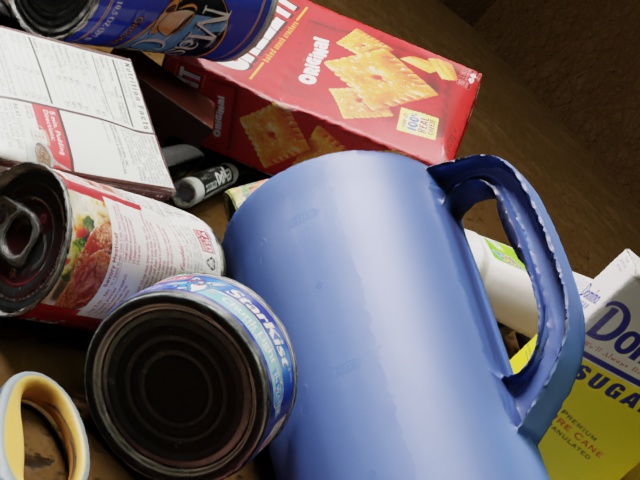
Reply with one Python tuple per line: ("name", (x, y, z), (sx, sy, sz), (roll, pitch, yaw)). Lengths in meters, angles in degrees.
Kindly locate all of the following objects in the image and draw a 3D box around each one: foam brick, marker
("foam brick", (-0.115, -0.084, 0.700), (0.078, 0.053, 0.051), (33, 20, -23))
("marker", (-0.074, -0.042, 0.743), (0.020, 0.020, 0.121), (43, 18, 2))

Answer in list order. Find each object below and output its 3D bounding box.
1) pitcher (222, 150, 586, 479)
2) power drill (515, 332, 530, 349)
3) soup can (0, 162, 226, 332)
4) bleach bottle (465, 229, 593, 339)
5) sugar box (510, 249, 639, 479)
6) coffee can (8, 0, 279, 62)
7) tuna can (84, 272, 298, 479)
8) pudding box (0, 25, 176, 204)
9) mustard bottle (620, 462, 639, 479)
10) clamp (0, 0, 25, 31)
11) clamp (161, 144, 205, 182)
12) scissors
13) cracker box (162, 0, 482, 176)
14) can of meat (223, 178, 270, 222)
("pitcher", (0.042, 0.075, 0.491), (0.145, 0.149, 0.243), (-2, 44, -14))
("power drill", (0.241, 0.149, 0.907), (0.184, 0.057, 0.187), (39, 19, -1))
("soup can", (-0.101, 0.009, 0.493), (0.102, 0.069, 0.068), (19, 29, -52))
("bleach bottle", (0.150, 0.037, 0.835), (0.250, 0.068, 0.103), (23, 12, -24))
("sugar box", (0.160, 0.100, 0.652), (0.093, 0.176, 0.048), (40, 19, -7))
("coffee can", (-0.107, -0.167, 0.658), (0.140, 0.103, 0.103), (-4, 48, -49))
("tuna can", (-0.055, 0.059, 0.448), (0.086, 0.086, 0.033), (45, 20, 6))
("pudding box", (-0.134, -0.057, 0.526), (0.113, 0.039, 0.090), (10, 50, -48))
("mustard bottle", (0.197, 0.158, 0.727), (0.058, 0.096, 0.191), (28, 20, -7))
("clamp", (-0.206, -0.135, 0.648), (0.210, 0.036, 0.164), (48, 19, 9))
("clamp", (-0.112, -0.031, 0.604), (0.171, 0.039, 0.120), (27, 25, -41))
("scissors", (-0.113, 0.102, 0.342), (0.096, 0.016, 0.202), (33, 20, -22))
("cracker box", (0.005, -0.109, 0.802), (0.214, 0.072, 0.164), (24, 37, 3))
("can of meat", (-0.004, 0.001, 0.653), (0.083, 0.057, 0.102), (-16, 46, -15))
